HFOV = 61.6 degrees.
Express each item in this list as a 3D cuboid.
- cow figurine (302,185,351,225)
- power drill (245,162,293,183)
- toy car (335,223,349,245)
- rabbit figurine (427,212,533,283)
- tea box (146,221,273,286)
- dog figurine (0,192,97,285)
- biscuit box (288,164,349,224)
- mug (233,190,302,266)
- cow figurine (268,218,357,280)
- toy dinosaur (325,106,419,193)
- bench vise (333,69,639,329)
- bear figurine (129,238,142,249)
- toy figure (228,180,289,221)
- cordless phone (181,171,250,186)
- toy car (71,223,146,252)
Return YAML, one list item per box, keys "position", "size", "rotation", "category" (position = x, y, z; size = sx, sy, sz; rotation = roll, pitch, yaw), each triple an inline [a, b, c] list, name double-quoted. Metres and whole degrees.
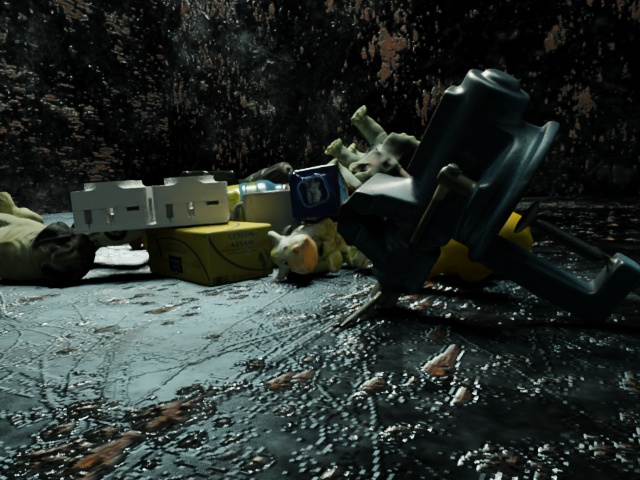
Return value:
- position: [0.017, -0.040, 0.971]
  size: [0.127, 0.085, 0.195]
  rotation: [-45, 2, -11]
  category: "cow figurine"
- position: [-0.082, -0.080, 1.122]
  size: [0.232, 0.086, 0.207]
  rotation: [-23, -21, 37]
  category: "power drill"
- position: [-0.002, -0.003, 0.846]
  size: [0.202, 0.053, 0.089]
  rotation: [-5, 18, 13]
  category: "toy car"
- position: [0.152, -0.009, 0.565]
  size: [0.162, 0.121, 0.173]
  rotation: [-7, 7, -1]
  category: "rabbit figurine"
- position: [-0.149, 0.012, 0.709]
  size: [0.098, 0.068, 0.170]
  rotation: [-9, 10, -43]
  category: "tea box"
- position: [-0.379, 0.013, 0.739]
  size: [0.191, 0.121, 0.172]
  rotation: [12, 11, 5]
  category: "dog figurine"
- position: [0.004, -0.055, 0.724]
  size: [0.063, 0.059, 0.202]
  rotation: [-8, -2, 7]
  category: "biscuit box"
- position: [-0.076, -0.017, 0.767]
  size: [0.110, 0.107, 0.081]
  rotation: [-4, 4, 22]
  category: "mug"
- position: [-0.020, 0.010, 0.677]
  size: [0.098, 0.068, 0.167]
  rotation: [-6, 1, 25]
  category: "cow figurine"
- position: [0.111, -0.127, 1.048]
  size: [0.131, 0.192, 0.404]
  rotation: [-46, -8, -2]
  category: "toy dinosaur"
- position: [0.139, -0.001, 0.425]
  size: [0.241, 0.223, 0.129]
  rotation: [30, 19, 11]
  category: "bench vise"
- position: [-0.314, -0.048, 1.094]
  size: [0.132, 0.120, 0.196]
  rotation: [1, 8, -4]
  category: "bear figurine"
- position: [-0.128, -0.050, 0.844]
  size: [0.180, 0.082, 0.089]
  rotation: [-13, 21, -6]
  category: "toy figure"
- position: [-0.163, -0.068, 0.990]
  size: [0.147, 0.088, 0.184]
  rotation: [3, -3, 23]
  category: "cordless phone"
- position: [-0.335, -0.011, 0.824]
  size: [0.202, 0.056, 0.073]
  rotation: [-21, 25, 22]
  category: "toy car"
